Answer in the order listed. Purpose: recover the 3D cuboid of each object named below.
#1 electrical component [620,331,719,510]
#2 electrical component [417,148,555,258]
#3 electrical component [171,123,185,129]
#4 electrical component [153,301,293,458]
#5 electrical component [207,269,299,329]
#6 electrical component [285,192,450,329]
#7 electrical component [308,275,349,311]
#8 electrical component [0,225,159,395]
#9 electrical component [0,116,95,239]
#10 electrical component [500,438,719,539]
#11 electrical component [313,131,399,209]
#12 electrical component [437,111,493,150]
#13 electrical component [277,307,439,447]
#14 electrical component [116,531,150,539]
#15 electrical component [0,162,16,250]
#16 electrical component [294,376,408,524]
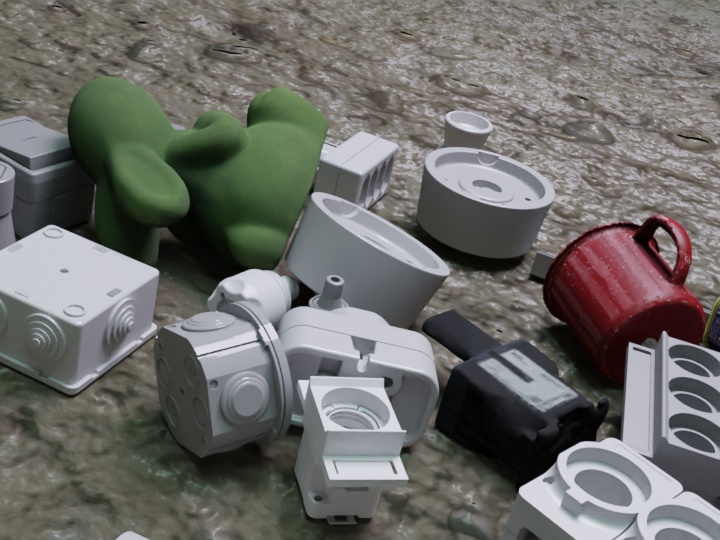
[{"bbox_3d":[0.195,0.098,0.655,0.079,0.063,0.121,18,29,7],"label":"electrical component"},{"bbox_3d":[0.098,-0.050,0.877,0.108,0.060,0.108,11,29,-6],"label":"electrical component"},{"bbox_3d":[-0.149,-0.079,0.834,0.077,0.047,0.065,17,29,4],"label":"electrical component"},{"bbox_3d":[-0.075,0.060,0.588,0.051,0.080,0.080,-13,39,-32],"label":"electrical component"},{"bbox_3d":[-0.065,0.020,0.700,0.043,0.043,0.062,29,31,26],"label":"electrical component"},{"bbox_3d":[0.000,0.000,0.736,0.108,0.060,0.108,29,12,-7],"label":"electrical component"},{"bbox_3d":[-0.022,0.032,0.678,0.035,0.061,0.035,11,29,-6],"label":"electrical component"},{"bbox_3d":[-0.179,0.020,0.644,0.100,0.048,0.100,22,29,15],"label":"electrical component"},{"bbox_3d":[-0.243,-0.072,0.766,0.096,0.061,0.062,28,32,24],"label":"electrical component"},{"bbox_3d":[0.155,0.155,0.537,0.089,0.061,0.150,-16,41,-43],"label":"electrical component"},{"bbox_3d":[-0.021,-0.085,0.902,0.076,0.047,0.083,22,30,15],"label":"electrical component"},{"bbox_3d":[0.094,-0.113,0.993,0.045,0.055,0.045,10,30,-6],"label":"electrical component"},{"bbox_3d":[-0.005,0.060,0.638,0.095,0.053,0.059,13,25,-8],"label":"electrical component"},{"bbox_3d":[-0.082,0.156,0.449,0.077,0.044,0.079,21,29,13],"label":"electrical component"},{"bbox_3d":[-0.245,-0.039,0.701,0.044,0.065,0.044,11,29,-6],"label":"electrical component"},{"bbox_3d":[-0.008,0.095,0.570,0.042,0.063,0.081,3,30,-17],"label":"electrical component"}]
